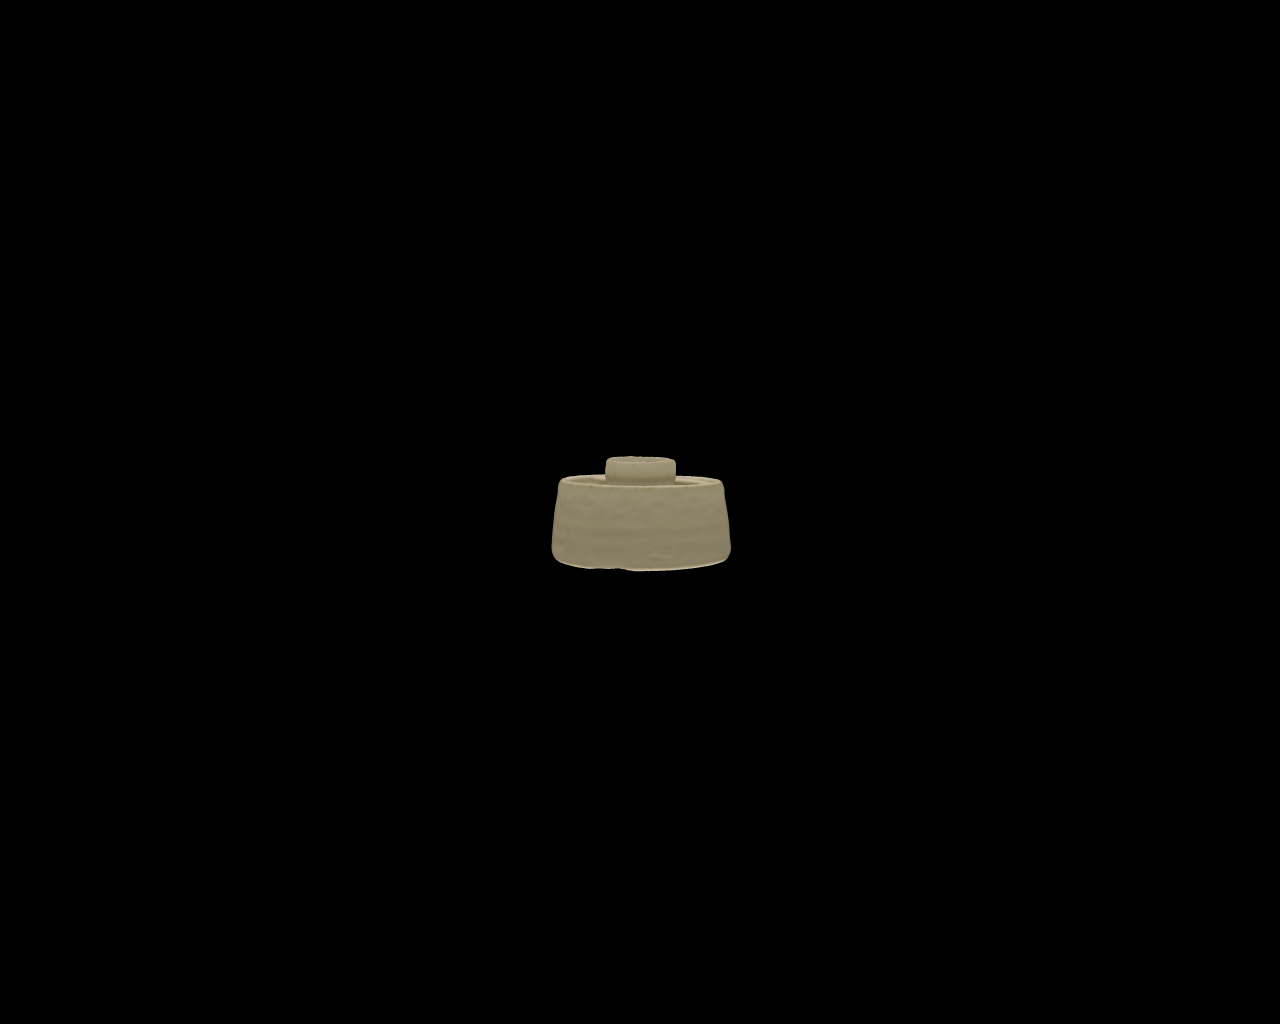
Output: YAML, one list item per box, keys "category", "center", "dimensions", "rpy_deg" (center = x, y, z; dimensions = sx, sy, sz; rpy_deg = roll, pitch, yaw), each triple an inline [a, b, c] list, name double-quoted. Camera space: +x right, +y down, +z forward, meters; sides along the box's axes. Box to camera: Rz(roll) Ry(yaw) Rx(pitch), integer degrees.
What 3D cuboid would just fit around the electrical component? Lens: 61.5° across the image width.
- category: "electrical component"
  center: [0.001, -0.003, 0.650]
  dimensions: [0.108, 0.060, 0.108]
  rpy_deg: [0, 6, 0]
